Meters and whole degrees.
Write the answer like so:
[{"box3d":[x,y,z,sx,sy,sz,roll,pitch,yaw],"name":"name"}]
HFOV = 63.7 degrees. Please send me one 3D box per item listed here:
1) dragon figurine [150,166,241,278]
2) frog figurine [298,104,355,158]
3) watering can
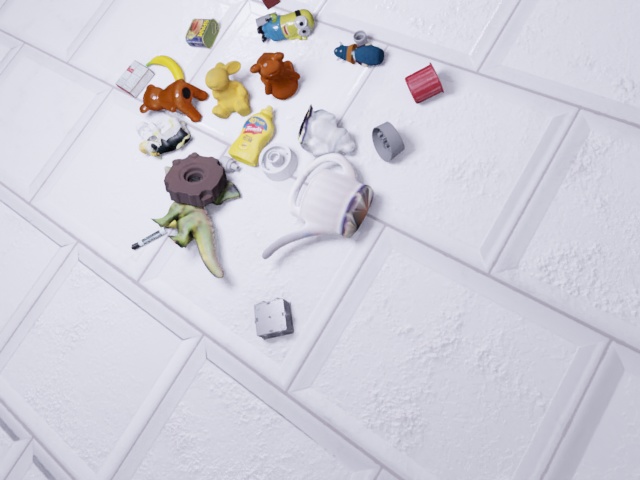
[{"box3d":[-0.337,-0.084,1.488,0.415,0.120,0.245,37,77,25],"name":"dragon figurine"},{"box3d":[0.022,-0.296,1.465,0.159,0.121,0.140,19,65,-13],"name":"frog figurine"},{"box3d":[0.004,-0.069,1.364,0.226,0.102,0.351,23,78,23],"name":"watering can"}]
